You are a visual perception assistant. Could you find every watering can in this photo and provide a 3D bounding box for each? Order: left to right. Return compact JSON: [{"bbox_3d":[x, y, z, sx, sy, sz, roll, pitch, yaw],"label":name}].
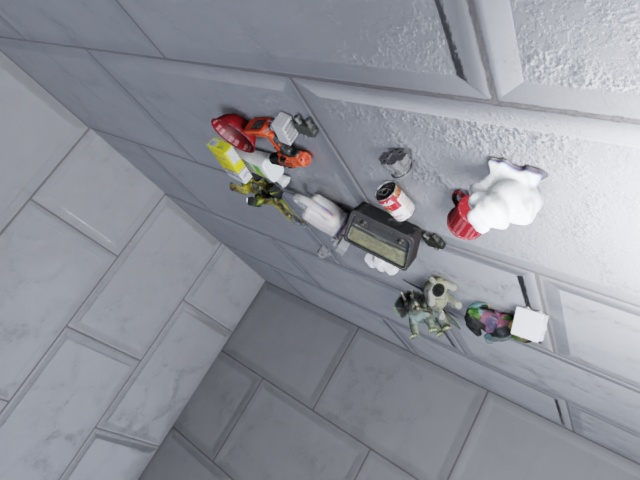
[{"bbox_3d":[0.005,-0.091,1.808,0.224,0.104,0.347,33,178,-1],"label":"watering can"}]

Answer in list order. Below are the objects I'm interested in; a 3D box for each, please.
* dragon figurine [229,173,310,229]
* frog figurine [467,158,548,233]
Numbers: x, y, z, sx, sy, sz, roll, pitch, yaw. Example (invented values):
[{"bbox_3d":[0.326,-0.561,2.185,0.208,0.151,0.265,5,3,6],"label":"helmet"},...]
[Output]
[{"bbox_3d":[-0.205,-0.183,1.931,0.408,0.121,0.245,40,-171,-8],"label":"dragon figurine"},{"bbox_3d":[0.356,-0.069,1.015,0.138,0.161,0.121,29,165,10],"label":"frog figurine"}]
